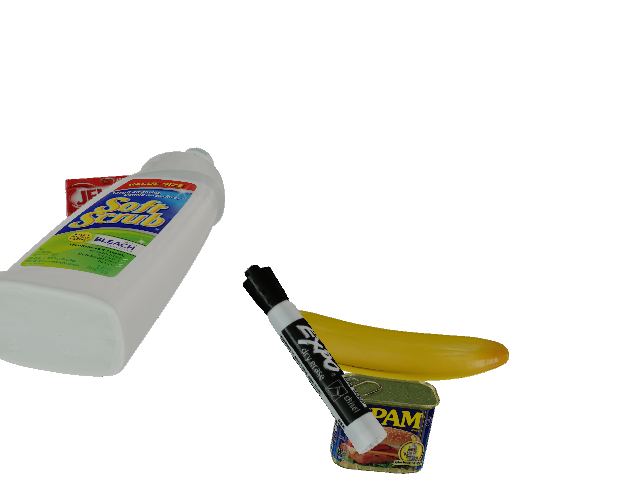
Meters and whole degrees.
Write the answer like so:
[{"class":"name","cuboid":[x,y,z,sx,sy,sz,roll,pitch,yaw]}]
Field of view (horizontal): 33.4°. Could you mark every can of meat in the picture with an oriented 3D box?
[{"class":"can of meat","cuboid":[0.064,0.190,1.100,0.102,0.084,0.057,7,19,-7]}]

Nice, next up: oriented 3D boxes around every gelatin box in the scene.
[{"class":"gelatin box","cuboid":[-0.217,-0.032,1.101,0.089,0.073,0.030,-4,-41,-12]}]

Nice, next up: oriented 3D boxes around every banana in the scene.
[{"class":"banana","cuboid":[0.044,0.080,0.836,0.198,0.037,0.069,11,30,22]}]

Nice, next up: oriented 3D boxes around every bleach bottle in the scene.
[{"class":"bleach bottle","cuboid":[-0.137,-0.003,0.765,0.102,0.068,0.250,8,31,11]}]

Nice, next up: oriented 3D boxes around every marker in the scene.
[{"class":"marker","cuboid":[-0.005,0.063,0.587,0.020,0.121,0.020,-32,-18,-12]}]
